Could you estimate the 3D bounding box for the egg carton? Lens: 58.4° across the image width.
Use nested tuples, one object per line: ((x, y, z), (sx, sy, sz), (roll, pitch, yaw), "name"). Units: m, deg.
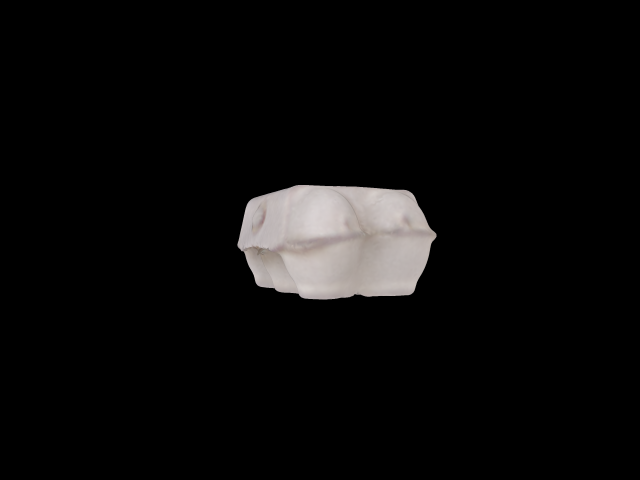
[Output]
((0.004, 0.001, 0.400), (0.107, 0.069, 0.150), (0, 0, -23), "egg carton")
